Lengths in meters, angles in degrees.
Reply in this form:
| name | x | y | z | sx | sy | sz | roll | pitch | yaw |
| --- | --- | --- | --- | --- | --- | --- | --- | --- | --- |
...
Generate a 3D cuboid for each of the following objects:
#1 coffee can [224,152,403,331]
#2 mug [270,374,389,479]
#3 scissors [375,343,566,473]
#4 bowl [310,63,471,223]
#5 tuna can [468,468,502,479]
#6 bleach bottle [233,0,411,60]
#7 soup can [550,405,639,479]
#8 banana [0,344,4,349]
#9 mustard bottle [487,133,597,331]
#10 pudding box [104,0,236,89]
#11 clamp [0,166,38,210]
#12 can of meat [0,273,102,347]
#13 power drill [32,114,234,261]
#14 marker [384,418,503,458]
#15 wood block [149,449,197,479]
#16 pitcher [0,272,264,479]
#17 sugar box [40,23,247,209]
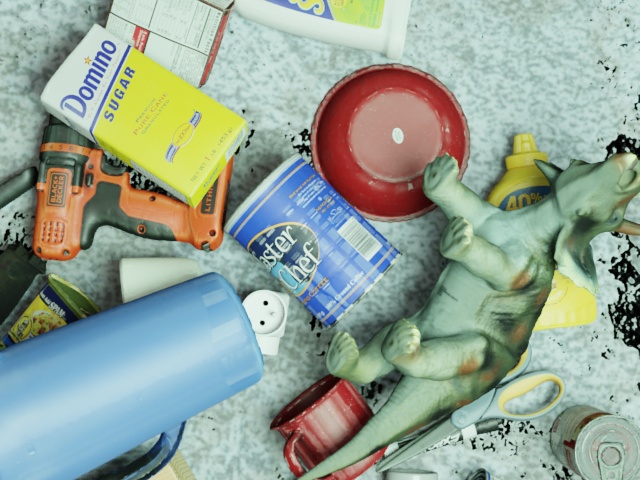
| name | x | y | z | sx | sy | sz | roll | pitch | yaw |
| --- | --- | --- | --- | --- | --- | --- | --- | --- | --- |
| coffee can | -0.007 | 0.001 | 1.015 | 0.140 | 0.103 | 0.103 | 44 | 87 | 1 |
| mug | 0.008 | 0.186 | 1.003 | 0.093 | 0.117 | 0.081 | -35 | 94 | 36 |
| scissors | 0.138 | 0.154 | 1.040 | 0.201 | 0.016 | 0.096 | -15 | 71 | -3 |
| bowl | 0.071 | -0.099 | 1.046 | 0.162 | 0.055 | 0.162 | 0 | 87 | -1 |
| tuna can | 0.149 | 0.262 | 1.011 | 0.034 | 0.086 | 0.086 | 29 | 87 | -1 |
| bleach bottle | -0.036 | -0.246 | 1.050 | 0.251 | 0.068 | 0.102 | 9 | 89 | 2 |
| soup can | 0.261 | 0.194 | 1.008 | 0.068 | 0.102 | 0.068 | 0 | 87 | -1 |
| banana | -0.320 | 0.195 | 1.019 | 0.037 | 0.070 | 0.198 | -4 | 96 | -29 |
| mustard bottle | 0.210 | -0.009 | 1.041 | 0.096 | 0.058 | 0.191 | -7 | 86 | 2 |
| pudding box | -0.149 | -0.211 | 1.036 | 0.113 | 0.039 | 0.090 | 24 | 121 | -1 |
| clamp | -0.351 | -0.022 | 1.043 | 0.120 | 0.039 | 0.171 | 17 | 91 | 6 |
| can of meat | -0.246 | 0.095 | 1.012 | 0.084 | 0.057 | 0.102 | -52 | 50 | 0 |
| power drill | -0.181 | -0.064 | 1.040 | 0.187 | 0.057 | 0.184 | 5 | 84 | 1 |
| marker | 0.121 | 0.194 | 1.048 | 0.121 | 0.020 | 0.020 | -17 | 87 | -2 |
| wood block | -0.205 | 0.293 | 1.002 | 0.206 | 0.090 | 0.091 | -31 | 87 | -2 |
| pitcher | -0.173 | 0.130 | 0.925 | 0.242 | 0.149 | 0.145 | -23 | 68 | -14 |
| sugar box | -0.164 | -0.117 | 0.998 | 0.176 | 0.048 | 0.093 | 33 | 78 | 5 |
